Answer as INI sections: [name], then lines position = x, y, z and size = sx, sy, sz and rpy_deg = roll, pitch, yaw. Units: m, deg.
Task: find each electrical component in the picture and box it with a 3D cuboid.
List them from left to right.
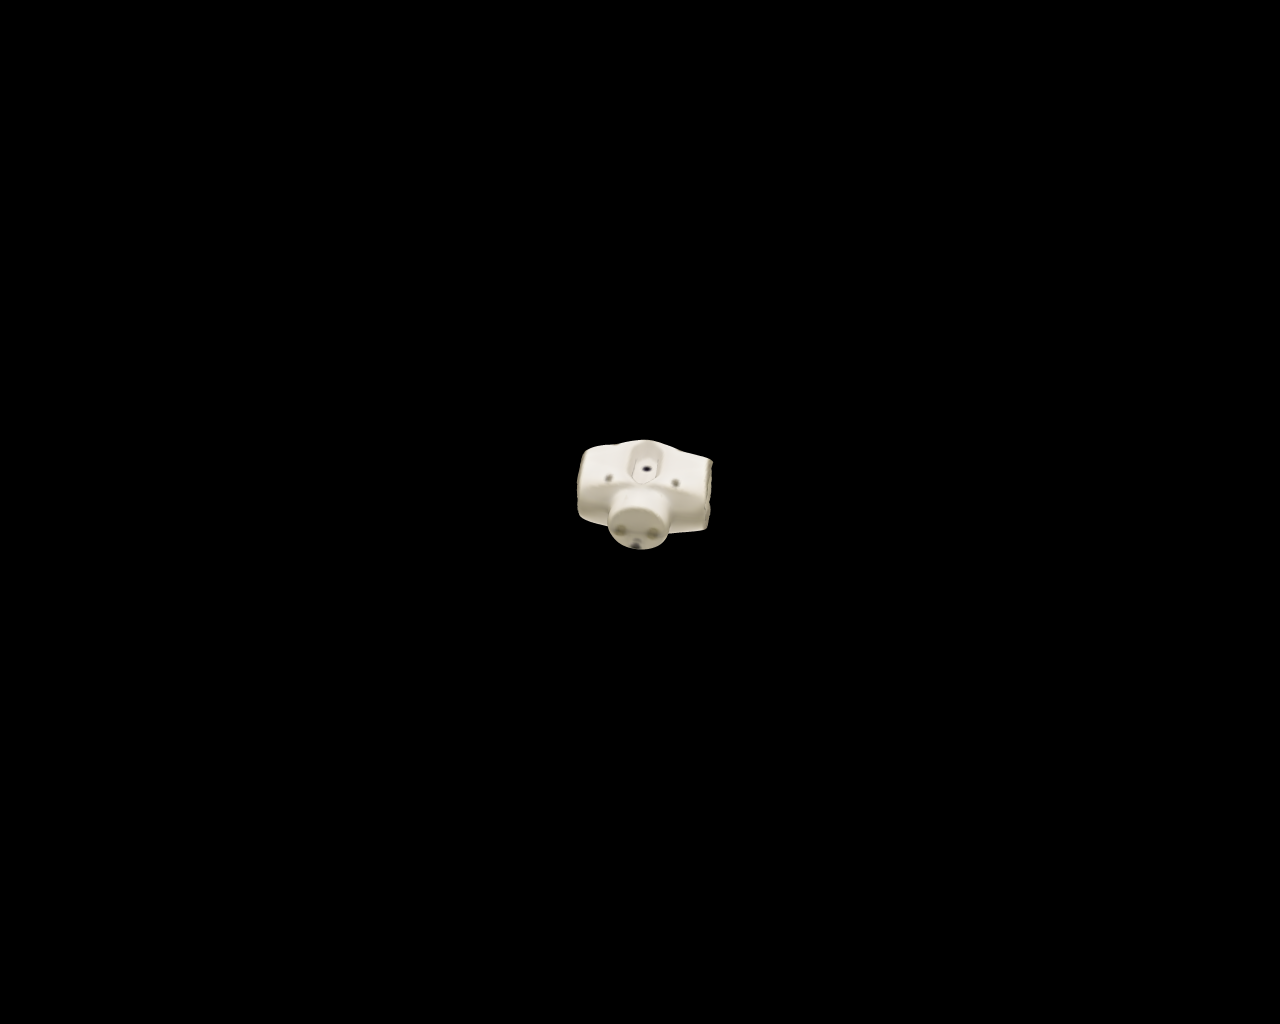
[electrical component]
position = 0.001, -0.003, 0.650
size = 0.077, 0.043, 0.079
rpy_deg = 6, 43, 7
